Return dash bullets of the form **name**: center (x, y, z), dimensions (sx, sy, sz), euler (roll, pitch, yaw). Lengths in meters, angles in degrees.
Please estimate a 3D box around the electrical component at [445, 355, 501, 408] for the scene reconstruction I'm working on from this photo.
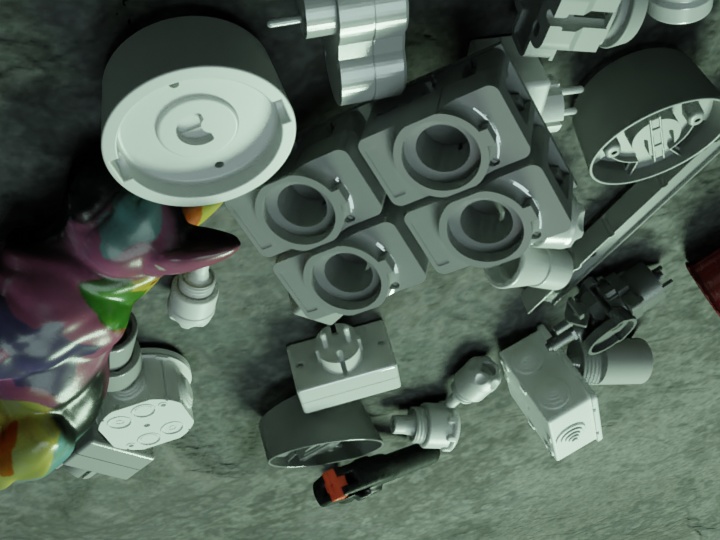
- **electrical component**: center (0.099, 0.105, 0.973), dimensions (0.035, 0.035, 0.061), euler (11, 138, -32)

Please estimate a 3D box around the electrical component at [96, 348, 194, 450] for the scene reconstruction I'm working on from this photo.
- **electrical component**: center (-0.171, 0.101, 0.845), dimensions (0.080, 0.051, 0.080), euler (-11, 144, -8)

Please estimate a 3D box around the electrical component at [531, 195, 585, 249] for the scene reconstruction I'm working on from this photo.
- **electrical component**: center (0.130, -0.038, 0.792), dimensions (0.062, 0.043, 0.043), euler (1, 140, -22)

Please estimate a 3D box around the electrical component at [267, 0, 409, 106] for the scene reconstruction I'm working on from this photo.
- **electrical component**: center (-0.015, -0.147, 0.583), dimensions (0.074, 0.052, 0.138), euler (-11, 143, -8)

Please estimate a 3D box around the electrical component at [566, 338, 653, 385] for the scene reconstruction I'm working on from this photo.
- **electrical component**: center (0.223, 0.084, 0.987), dimensions (0.081, 0.043, 0.043), euler (1, 140, -23)

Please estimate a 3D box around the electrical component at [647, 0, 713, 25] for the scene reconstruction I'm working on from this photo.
- **electrical component**: center (0.191, -0.176, 0.639), dimensions (0.040, 0.040, 0.046), euler (-15, 138, -3)

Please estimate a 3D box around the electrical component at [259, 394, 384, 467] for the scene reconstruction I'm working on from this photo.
- **electrical component**: center (-0.036, 0.142, 0.936), dimensions (0.099, 0.064, 0.099), euler (-20, 156, -9)

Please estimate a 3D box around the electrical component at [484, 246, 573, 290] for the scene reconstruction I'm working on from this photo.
- **electrical component**: center (0.134, -0.004, 0.840), dimensions (0.065, 0.044, 0.044), euler (8, 137, -37)

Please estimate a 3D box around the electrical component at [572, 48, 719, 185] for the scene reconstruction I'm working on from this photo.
- **electrical component**: center (0.193, -0.098, 0.720), dimensions (0.099, 0.064, 0.099), euler (-11, 143, -8)

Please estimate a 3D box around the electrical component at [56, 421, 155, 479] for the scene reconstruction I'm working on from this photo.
- **electrical component**: center (-0.221, 0.147, 0.889), dimensions (0.077, 0.047, 0.066), euler (-37, 139, 25)

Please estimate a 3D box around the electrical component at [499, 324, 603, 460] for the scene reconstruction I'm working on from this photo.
- **electrical component**: center (0.169, 0.111, 0.957), dimensions (0.048, 0.099, 0.099), euler (-29, 144, -4)

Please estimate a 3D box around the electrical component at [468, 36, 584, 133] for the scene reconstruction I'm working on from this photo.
- **electrical component**: center (0.107, -0.105, 0.691), dimensions (0.076, 0.047, 0.083), euler (-9, 143, -12)

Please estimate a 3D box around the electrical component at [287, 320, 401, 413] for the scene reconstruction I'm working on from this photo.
- **electrical component**: center (-0.016, 0.068, 0.868), dimensions (0.083, 0.047, 0.075), euler (-15, 144, -2)

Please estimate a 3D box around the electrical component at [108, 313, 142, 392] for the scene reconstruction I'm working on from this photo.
- **electrical component**: center (-0.184, 0.058, 0.789), dimensions (0.045, 0.045, 0.055), euler (-8, 143, -13)

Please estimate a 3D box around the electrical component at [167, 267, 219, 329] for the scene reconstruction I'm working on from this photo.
- **electrical component**: center (-0.117, 0.012, 0.765), dimensions (0.035, 0.035, 0.061), euler (0, 138, -21)

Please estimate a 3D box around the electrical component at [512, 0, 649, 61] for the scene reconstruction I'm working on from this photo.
- **electrical component**: center (0.129, -0.158, 0.622), dimensions (0.057, 0.058, 0.078), euler (0, 141, -17)

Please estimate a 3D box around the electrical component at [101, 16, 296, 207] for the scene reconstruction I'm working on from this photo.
- **electrical component**: center (-0.095, -0.094, 0.612), dimensions (0.108, 0.060, 0.108), euler (-11, 144, -8)

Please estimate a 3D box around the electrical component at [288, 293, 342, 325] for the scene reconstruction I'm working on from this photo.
- **electrical component**: center (0.000, 0.000, 0.785), dimensions (0.076, 0.047, 0.083), euler (20, 130, -39)

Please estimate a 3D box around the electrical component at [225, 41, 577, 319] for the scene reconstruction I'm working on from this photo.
- **electrical component**: center (0.024, -0.046, 0.657), dimensions (0.186, 0.060, 0.105), euler (-20, 120, 26)

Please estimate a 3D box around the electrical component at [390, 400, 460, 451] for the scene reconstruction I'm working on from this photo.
- **electrical component**: center (0.060, 0.144, 1.002), dimensions (0.062, 0.048, 0.048), euler (4, 139, -16)
